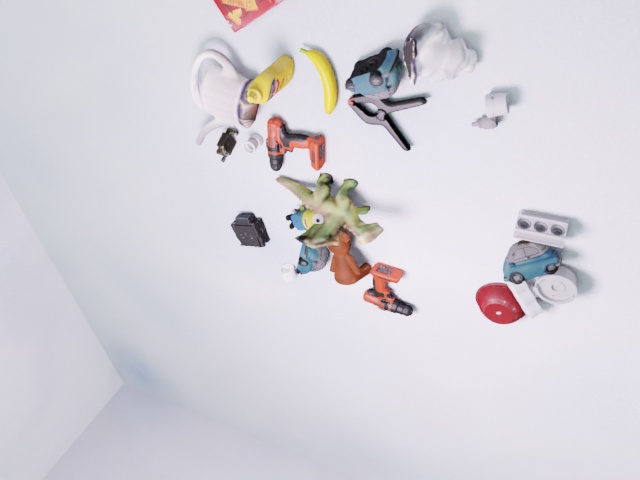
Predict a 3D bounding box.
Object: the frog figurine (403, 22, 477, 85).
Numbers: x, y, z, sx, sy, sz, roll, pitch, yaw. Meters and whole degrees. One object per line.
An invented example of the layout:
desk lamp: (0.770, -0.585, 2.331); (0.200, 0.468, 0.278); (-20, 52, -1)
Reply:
frog figurine: (0.276, -0.432, 1.185); (0.159, 0.125, 0.134); (-11, 119, -5)

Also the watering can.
watering can: (-0.290, -0.401, 1.552); (0.225, 0.106, 0.339); (24, 136, 12)

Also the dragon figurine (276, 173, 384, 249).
dragon figurine: (0.005, -0.078, 1.553); (0.411, 0.248, 0.119); (12, 137, 21)
